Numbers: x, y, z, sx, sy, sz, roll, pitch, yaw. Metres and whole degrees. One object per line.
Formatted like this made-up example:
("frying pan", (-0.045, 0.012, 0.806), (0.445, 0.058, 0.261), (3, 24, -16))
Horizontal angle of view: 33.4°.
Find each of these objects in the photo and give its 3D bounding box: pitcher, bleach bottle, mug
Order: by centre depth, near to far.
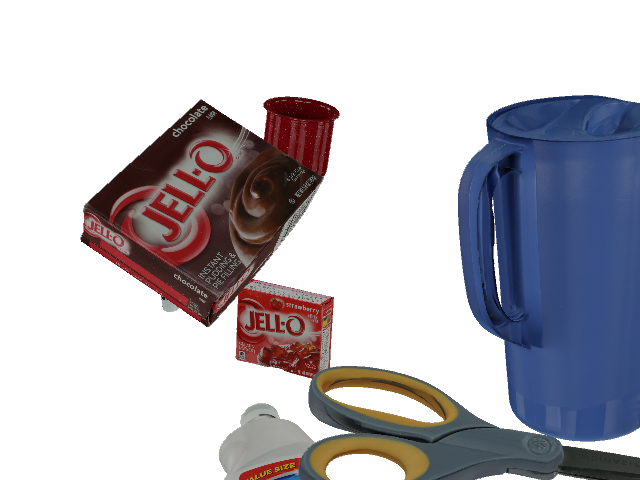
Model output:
("bleach bottle", (-0.036, 0.203, 0.724), (0.102, 0.068, 0.251), (-7, 32, -6))
("pitcher", (0.182, 0.022, 0.781), (0.149, 0.243, 0.145), (0, 20, 13))
("mug", (-0.023, -0.127, 1.314), (0.093, 0.081, 0.117), (17, 25, 21))

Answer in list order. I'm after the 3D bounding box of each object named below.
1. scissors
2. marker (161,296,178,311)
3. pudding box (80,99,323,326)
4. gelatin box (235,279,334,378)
("scissors", (0.079, 0.100, 0.449), (0.202, 0.016, 0.096), (16, 34, 23))
("marker", (-0.174, 0.022, 1.184), (0.020, 0.121, 0.020), (-5, 25, 2))
("pudding box", (-0.066, -0.018, 0.603), (0.090, 0.039, 0.113), (33, 49, 8))
("gelatin box", (-0.034, 0.081, 0.977), (0.089, 0.073, 0.030), (11, 19, 24))
